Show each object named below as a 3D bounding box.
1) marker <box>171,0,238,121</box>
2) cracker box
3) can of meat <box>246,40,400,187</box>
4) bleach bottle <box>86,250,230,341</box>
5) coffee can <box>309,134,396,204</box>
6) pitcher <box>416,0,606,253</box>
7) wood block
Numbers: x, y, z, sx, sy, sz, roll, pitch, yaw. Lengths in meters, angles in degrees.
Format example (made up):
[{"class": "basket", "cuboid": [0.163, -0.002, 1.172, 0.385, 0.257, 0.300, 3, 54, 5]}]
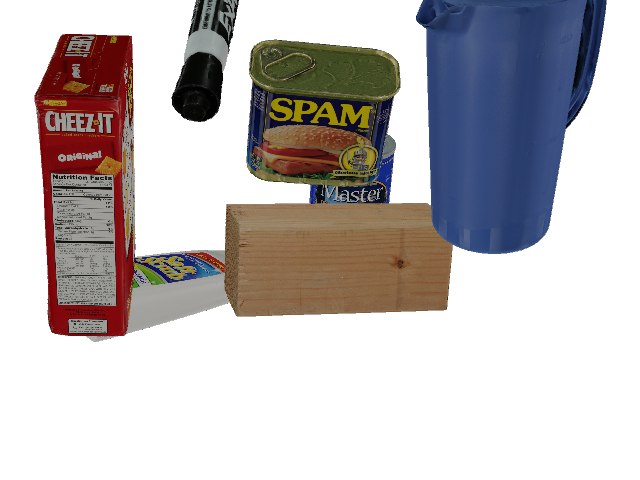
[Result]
[{"class": "marker", "cuboid": [-0.045, -0.093, 0.449, 0.020, 0.121, 0.020, 2, -43, 2]}, {"class": "cracker box", "cuboid": [-0.196, -0.050, 0.909, 0.072, 0.214, 0.164, 0, 27, -7]}, {"class": "can of meat", "cuboid": [-0.001, -0.086, 0.743, 0.102, 0.084, 0.057, 5, 43, -4]}, {"class": "bleach bottle", "cuboid": [-0.168, 0.048, 1.252, 0.250, 0.068, 0.103, -13, 34, -33]}, {"class": "coffee can", "cuboid": [0.037, -0.061, 1.335, 0.103, 0.140, 0.103, 3, 28, -2]}, {"class": "pitcher", "cuboid": [0.162, -0.117, 0.926, 0.149, 0.243, 0.145, 6, 33, 12]}, {"class": "wood block", "cuboid": [0.015, 0.017, 1.036, 0.206, 0.091, 0.090, 0, 16, -13]}]
